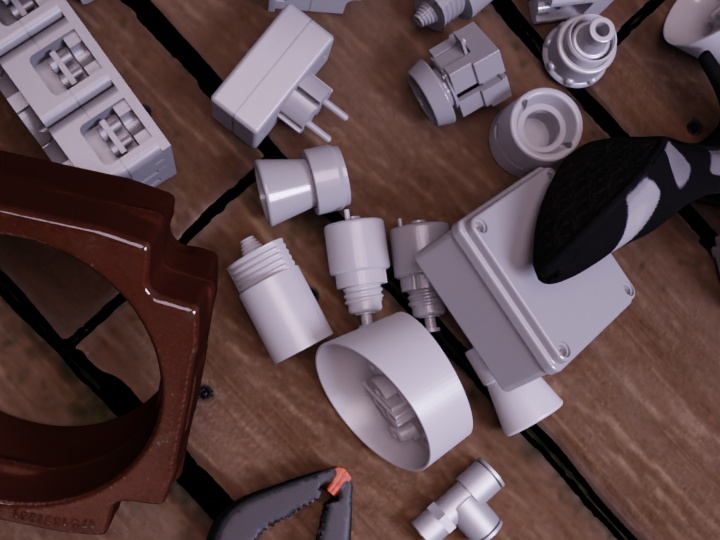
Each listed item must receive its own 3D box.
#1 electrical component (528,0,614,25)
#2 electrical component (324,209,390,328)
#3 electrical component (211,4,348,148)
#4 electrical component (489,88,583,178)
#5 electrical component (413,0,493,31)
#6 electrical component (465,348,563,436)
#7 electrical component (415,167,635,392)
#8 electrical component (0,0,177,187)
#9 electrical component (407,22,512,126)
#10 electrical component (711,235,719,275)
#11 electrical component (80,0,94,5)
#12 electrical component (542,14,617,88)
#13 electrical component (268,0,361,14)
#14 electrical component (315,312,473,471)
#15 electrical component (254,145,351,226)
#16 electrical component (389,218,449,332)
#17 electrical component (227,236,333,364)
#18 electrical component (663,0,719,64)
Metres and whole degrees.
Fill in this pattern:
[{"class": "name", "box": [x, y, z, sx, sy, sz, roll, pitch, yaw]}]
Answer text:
[{"class": "electrical component", "box": [0.145, -0.223, 0.745, 0.056, 0.050, 0.089, -9, 85, -8]}, {"class": "electrical component", "box": [0.000, 0.000, 0.708, 0.040, 0.040, 0.078, -7, 85, -8]}, {"class": "electrical component", "box": [-0.044, -0.116, 0.710, 0.076, 0.047, 0.083, 38, 81, -2]}, {"class": "electrical component", "box": [0.120, -0.093, 0.729, 0.055, 0.047, 0.055, 1, 84, -7]}, {"class": "electrical component", "box": [0.069, -0.194, 0.735, 0.081, 0.043, 0.043, -41, 90, -9]}, {"class": "electrical component", "box": [0.099, 0.071, 0.714, 0.044, 0.044, 0.065, -30, 84, -9]}, {"class": "electrical component", "box": [0.108, 0.004, 0.691, 0.109, 0.056, 0.108, -33, 89, -44]}, {"class": "electrical component", "box": [-0.185, -0.111, 0.670, 0.062, 0.089, 0.150, -36, 90, -9]}, {"class": "electrical component", "box": [0.066, -0.128, 0.723, 0.055, 0.066, 0.048, -30, 51, -1]}, {"class": "electrical component", "box": [0.310, -0.010, 0.715, 0.109, 0.109, 0.056, -13, 89, -8]}, {"class": "electrical component", "box": [-0.160, -0.226, 0.705, 0.089, 0.050, 0.055, -32, 89, -10]}, {"class": "electrical component", "box": [0.155, -0.154, 0.733, 0.048, 0.062, 0.048, 1, 84, -7]}, {"class": "electrical component", "box": [-0.020, -0.238, 0.656, 0.060, 0.186, 0.105, 3, 84, -7]}, {"class": "electrical component", "box": [0.023, 0.077, 0.676, 0.064, 0.099, 0.099, -28, 88, -16]}, {"class": "electrical component", "box": [-0.038, -0.056, 0.707, 0.055, 0.045, 0.045, -14, 86, -9]}, {"class": "electrical component", "box": [0.043, 0.002, 0.713, 0.040, 0.040, 0.078, -6, 85, -8]}, {"class": "electrical component", "box": [-0.055, 0.015, 0.697, 0.043, 0.043, 0.081, -28, 88, -9]}, {"class": "electrical component", "box": [0.265, -0.181, 0.735, 0.064, 0.099, 0.099, 31, 81, -10]}]
